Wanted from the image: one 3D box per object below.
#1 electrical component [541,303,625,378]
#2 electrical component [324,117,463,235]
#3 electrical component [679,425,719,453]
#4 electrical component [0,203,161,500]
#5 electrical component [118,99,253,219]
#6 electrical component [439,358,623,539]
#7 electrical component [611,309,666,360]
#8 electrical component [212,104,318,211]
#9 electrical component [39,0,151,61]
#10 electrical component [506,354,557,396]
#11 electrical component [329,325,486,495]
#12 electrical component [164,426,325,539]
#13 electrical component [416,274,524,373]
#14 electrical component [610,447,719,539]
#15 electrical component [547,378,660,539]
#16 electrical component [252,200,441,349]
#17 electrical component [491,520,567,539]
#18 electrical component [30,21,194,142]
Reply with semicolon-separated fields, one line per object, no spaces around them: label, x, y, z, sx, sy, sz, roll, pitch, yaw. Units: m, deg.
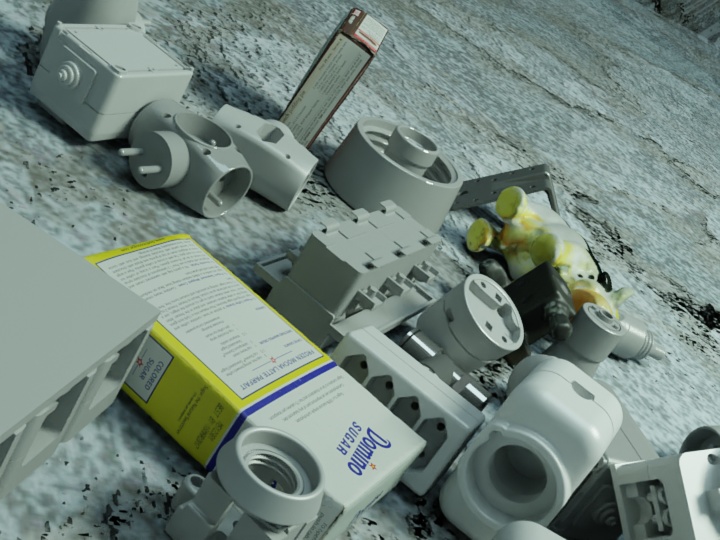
electrical component;0.154;0.056;0.752;0.044;0.065;0.044;26;25;-13
electrical component;0.033;-0.082;0.872;0.108;0.060;0.108;26;26;-13
electrical component;0.269;0.150;0.735;0.077;0.043;0.079;20;28;-24
electrical component;-0.160;0.041;0.424;0.089;0.061;0.150;34;25;4
electrical component;-0.122;-0.072;0.697;0.077;0.044;0.079;42;27;20
electrical component;0.087;0.099;0.559;0.054;0.095;0.059;38;26;13
electrical component;0.218;0.056;0.861;0.061;0.035;0.035;26;25;-19
electrical component;-0.070;-0.087;0.784;0.077;0.043;0.079;31;25;-2
electrical component;-0.182;-0.172;0.772;0.044;0.077;0.079;42;26;20
electrical component;0.129;0.081;0.704;0.062;0.048;0.048;11;31;-50
electrical component;0.025;0.073;0.596;0.083;0.047;0.076;38;14;13
electrical component;-0.045;0.100;0.454;0.066;0.055;0.048;41;26;19
electrical component;0.070;0.038;0.694;0.055;0.047;0.055;31;39;-30
electrical component;0.236;0.145;0.580;0.186;0.060;0.105;-1;74;-29
electrical component;0.133;0.113;0.626;0.061;0.061;0.096;16;29;-30
electrical component;0.000;0.000;0.681;0.079;0.063;0.121;39;26;15
electrical component;0.096;0.168;0.493;0.095;0.053;0.059;30;25;-4
electrical component;-0.170;-0.123;0.715;0.062;0.061;0.096;39;26;16
